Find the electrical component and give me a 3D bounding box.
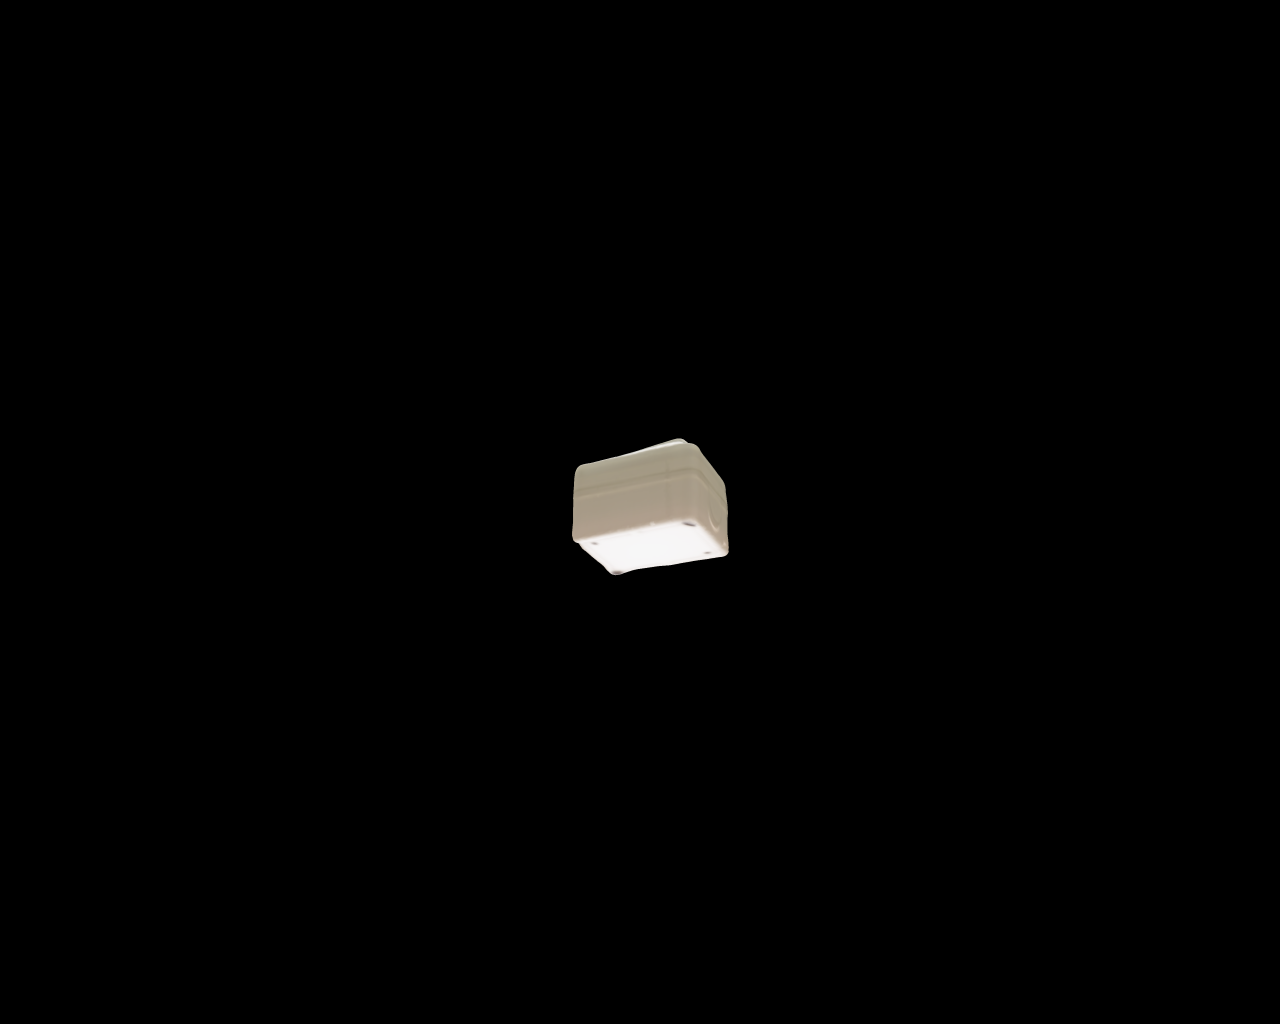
[{"bbox_3d":[0.001,-0.003,0.650,0.096,0.061,0.061,-10,-28,20],"label":"electrical component"}]
